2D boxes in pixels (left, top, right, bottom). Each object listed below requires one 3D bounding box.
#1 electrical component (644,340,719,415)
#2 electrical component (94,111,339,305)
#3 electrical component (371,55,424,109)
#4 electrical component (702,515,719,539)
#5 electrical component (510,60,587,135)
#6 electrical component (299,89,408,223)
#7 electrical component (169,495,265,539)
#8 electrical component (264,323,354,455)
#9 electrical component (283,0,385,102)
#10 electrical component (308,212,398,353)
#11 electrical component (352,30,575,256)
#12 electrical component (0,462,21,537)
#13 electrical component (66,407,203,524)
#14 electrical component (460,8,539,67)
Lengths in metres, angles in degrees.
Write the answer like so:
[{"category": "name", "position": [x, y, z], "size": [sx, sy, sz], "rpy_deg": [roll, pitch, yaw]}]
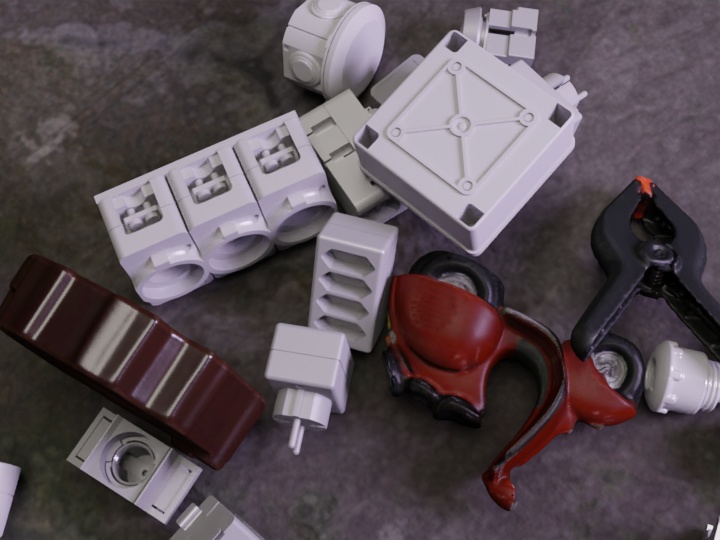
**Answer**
[{"category": "electrical component", "position": [0.222, 0.075, 0.711], "size": [0.062, 0.048, 0.048], "rpy_deg": [12, 69, 1]}, {"category": "electrical component", "position": [-0.096, -0.038, 0.762], "size": [0.150, 0.089, 0.061], "rpy_deg": [-24, 68, -5]}, {"category": "electrical component", "position": [0.055, -0.109, 0.796], "size": [0.050, 0.055, 0.089], "rpy_deg": [-40, 70, -11]}, {"category": "electrical component", "position": [0.231, 0.204, 0.652], "size": [0.056, 0.050, 0.089], "rpy_deg": [17, 71, 13]}, {"category": "electrical component", "position": [0.136, -0.121, 0.798], "size": [0.077, 0.047, 0.065], "rpy_deg": [-34, 69, -25]}, {"category": "electrical component", "position": [0.001, -0.082, 0.792], "size": [0.056, 0.050, 0.089], "rpy_deg": [-31, 69, -7]}, {"category": "electrical component", "position": [-0.109, 0.207, 0.670], "size": [0.121, 0.063, 0.079], "rpy_deg": [-48, 31, -13]}, {"category": "electrical component", "position": [-0.037, 0.084, 0.719], "size": [0.047, 0.065, 0.076], "rpy_deg": [8, 69, 9]}, {"category": "electrical component", "position": [-0.019, -0.168, 0.815], "size": [0.051, 0.080, 0.080], "rpy_deg": [25, 72, 20]}, {"category": "electrical component", "position": [0.000, 0.000, 0.752], "size": [0.047, 0.083, 0.075], "rpy_deg": [14, 32, 11]}, {"category": "electrical component", "position": [0.070, -0.085, 0.721], "size": [0.109, 0.056, 0.108], "rpy_deg": [39, 81, 18]}, {"category": "electrical component", "position": [-0.261, 0.152, 0.721], "size": [0.055, 0.055, 0.047], "rpy_deg": [5, 72, 8]}, {"category": "electrical component", "position": [-0.146, 0.131, 0.712], "size": [0.081, 0.063, 0.042], "rpy_deg": [29, 74, 16]}, {"category": "electrical component", "position": [0.104, -0.174, 0.824], "size": [0.055, 0.048, 0.066], "rpy_deg": [8, 69, 1]}]
